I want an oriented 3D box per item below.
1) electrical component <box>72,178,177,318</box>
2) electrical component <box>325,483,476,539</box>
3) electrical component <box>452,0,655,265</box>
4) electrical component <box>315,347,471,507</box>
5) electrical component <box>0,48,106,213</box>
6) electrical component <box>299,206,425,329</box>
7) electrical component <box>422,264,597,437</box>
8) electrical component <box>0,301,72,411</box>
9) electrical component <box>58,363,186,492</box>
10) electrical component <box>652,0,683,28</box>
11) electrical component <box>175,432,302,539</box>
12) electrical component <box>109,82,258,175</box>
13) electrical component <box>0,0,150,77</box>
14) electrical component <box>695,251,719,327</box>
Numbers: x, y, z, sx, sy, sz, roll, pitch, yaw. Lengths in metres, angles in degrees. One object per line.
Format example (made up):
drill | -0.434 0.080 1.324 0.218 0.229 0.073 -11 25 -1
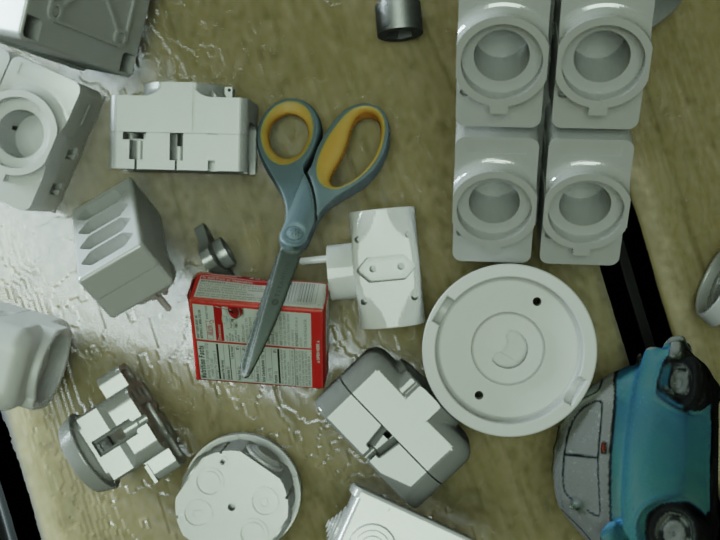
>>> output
electrical component | -0.146 -0.003 0.706 0.047 0.083 0.075 -30 128 4
electrical component | 0.026 0.177 0.686 0.100 0.099 0.048 24 80 2
electrical component | 0.110 -0.092 0.640 0.105 0.060 0.186 2 126 6
electrical component | 0.025 0.099 0.705 0.059 0.054 0.095 -44 89 4
electrical component | -0.261 -0.109 0.710 0.150 0.062 0.089 25 93 2
electrical component | 0.000 0.000 0.708 0.079 0.043 0.077 -5 92 4
electrical component | 0.094 0.049 0.695 0.108 0.060 0.108 0 92 4
electrical component | -0.227 0.056 0.697 0.059 0.095 0.053 16 93 3
electrical component | -0.162 0.111 0.715 0.057 0.058 0.078 -32 90 1
electrical component | 0.147 -0.177 0.668 0.099 0.099 0.064 -24 84 4
electrical component | -0.081 0.151 0.714 0.080 0.051 0.080 0 92 3
electrical component | -0.115 -0.092 0.708 0.089 0.050 0.055 2 92 3
electrical component | -0.184 -0.187 0.676 0.056 0.109 0.108 15 93 26
electrical component | 0.253 0.017 0.687 0.057 0.058 0.078 24 93 -1
